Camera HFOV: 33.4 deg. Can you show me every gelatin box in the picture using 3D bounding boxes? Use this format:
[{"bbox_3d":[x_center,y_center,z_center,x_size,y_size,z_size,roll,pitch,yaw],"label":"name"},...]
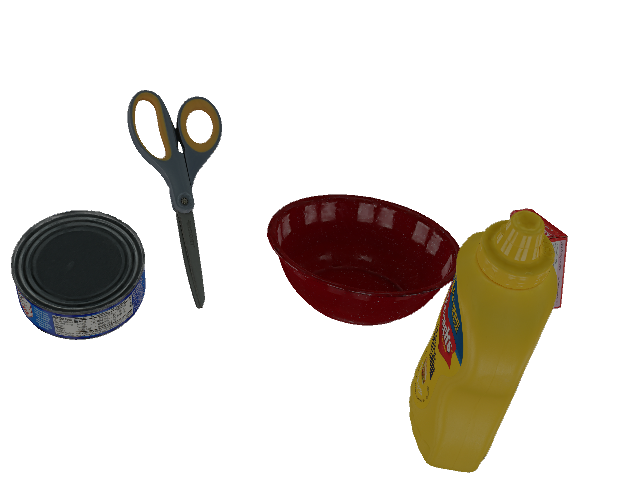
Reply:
[{"bbox_3d":[0.229,0.020,1.137,0.030,0.089,0.073,-11,29,-16],"label":"gelatin box"}]

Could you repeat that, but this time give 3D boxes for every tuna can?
[{"bbox_3d":[-0.159,0.023,0.706,0.086,0.086,0.034,0,-39,-6],"label":"tuna can"}]

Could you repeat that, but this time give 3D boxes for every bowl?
[{"bbox_3d":[0.033,0.023,0.884,0.162,0.055,0.162,7,29,-4],"label":"bowl"}]

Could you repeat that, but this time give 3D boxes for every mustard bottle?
[{"bbox_3d":[0.098,0.052,0.632,0.058,0.096,0.192,11,-41,-1],"label":"mustard bottle"}]

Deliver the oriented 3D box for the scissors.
[{"bbox_3d":[-0.111,-0.047,0.967,0.096,0.202,0.016,-23,-3,-28],"label":"scissors"}]
